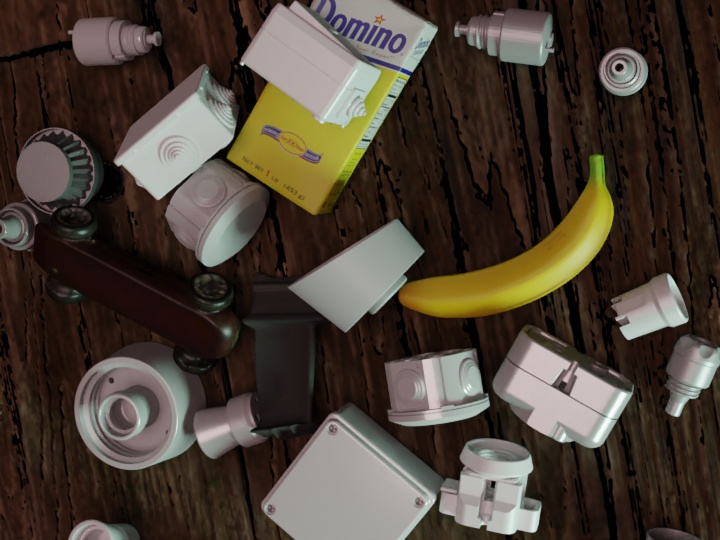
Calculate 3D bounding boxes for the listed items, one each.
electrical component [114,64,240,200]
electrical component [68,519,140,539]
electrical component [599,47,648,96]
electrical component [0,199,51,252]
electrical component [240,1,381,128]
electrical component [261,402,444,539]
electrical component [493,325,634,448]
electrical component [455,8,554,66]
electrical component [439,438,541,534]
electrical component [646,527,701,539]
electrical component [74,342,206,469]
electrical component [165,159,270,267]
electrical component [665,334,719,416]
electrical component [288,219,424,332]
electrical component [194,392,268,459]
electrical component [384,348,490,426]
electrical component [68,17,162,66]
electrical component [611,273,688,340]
[{"bbox_3d":[-0.145,-0.111,0.873,0.100,0.099,0.048,-37,112,15],"label":"electrical component"},{"bbox_3d":[-0.223,0.243,0.952,0.044,0.065,0.044,-3,78,15],"label":"electrical component"},{"bbox_3d":[0.192,-0.146,0.788,0.035,0.061,0.035,2,97,17],"label":"electrical component"},{"bbox_3d":[-0.300,-0.038,0.945,0.048,0.062,0.048,2,97,16],"label":"electrical component"},{"bbox_3d":[-0.029,-0.151,0.805,0.096,0.062,0.061,37,102,10],"label":"electrical component"},{"bbox_3d":[-0.006,0.185,0.887,0.109,0.056,0.108,39,105,9],"label":"electrical component"},{"bbox_3d":[0.154,0.092,0.831,0.095,0.054,0.059,30,103,11],"label":"electrical component"},{"bbox_3d":[0.111,-0.179,0.819,0.078,0.040,0.040,11,99,16],"label":"electrical component"},{"bbox_3d":[0.106,0.169,0.853,0.078,0.058,0.057,9,101,15],"label":"electrical component"},{"bbox_3d":[0.220,0.240,0.834,0.079,0.043,0.077,10,99,15],"label":"electrical component"},{"bbox_3d":[-0.195,0.120,0.933,0.108,0.060,0.108,2,97,16],"label":"electrical component"},{"bbox_3d":[-0.116,-0.047,0.882,0.051,0.080,0.080,39,105,14],"label":"electrical component"},{"bbox_3d":[0.247,0.081,0.813,0.035,0.035,0.061,22,104,13],"label":"electrical component"},{"bbox_3d":[0.000,0.000,0.844,0.064,0.099,0.099,44,106,1],"label":"electrical component"},{"bbox_3d":[-0.107,0.132,0.917,0.055,0.045,0.045,-21,90,17],"label":"electrical component"},{"bbox_3d":[0.059,0.092,0.846,0.080,0.080,0.051,-9,88,17],"label":"electrical component"},{"bbox_3d":[-0.206,-0.194,0.911,0.078,0.040,0.040,1,97,16],"label":"electrical component"},{"bbox_3d":[0.219,0.029,0.813,0.046,0.040,0.040,-25,89,23],"label":"electrical component"}]
